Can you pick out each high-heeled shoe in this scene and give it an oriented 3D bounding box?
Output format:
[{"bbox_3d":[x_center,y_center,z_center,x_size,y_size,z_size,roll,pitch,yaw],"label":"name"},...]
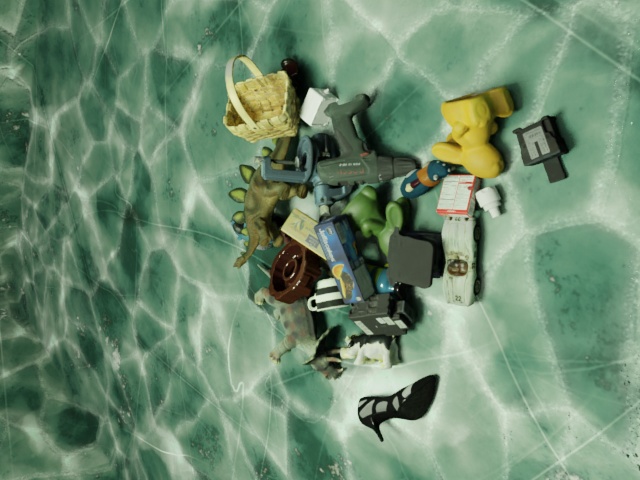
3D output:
[{"bbox_3d":[0.186,0.385,1.335,0.248,0.086,0.145,-52,30,17],"label":"high-heeled shoe"}]

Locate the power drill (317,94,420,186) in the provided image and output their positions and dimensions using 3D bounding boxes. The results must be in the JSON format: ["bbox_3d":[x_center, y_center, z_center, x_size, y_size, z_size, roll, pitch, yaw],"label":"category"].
[{"bbox_3d":[0.100,-0.227,1.251,0.232,0.086,0.207,-12,85,12],"label":"power drill"}]

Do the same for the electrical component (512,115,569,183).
[{"bbox_3d":[0.419,-0.165,1.006,0.075,0.048,0.119,-18,84,44],"label":"electrical component"}]

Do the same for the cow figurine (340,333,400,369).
[{"bbox_3d":[0.119,0.266,1.355,0.168,0.068,0.098,0,92,40],"label":"cow figurine"}]

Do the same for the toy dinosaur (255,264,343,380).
[{"bbox_3d":[-0.067,0.204,1.494,0.192,0.131,0.405,-32,67,24],"label":"toy dinosaur"}]

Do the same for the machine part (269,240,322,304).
[{"bbox_3d":[-0.068,0.083,1.426,0.179,0.056,0.179,-35,41,37],"label":"machine part"}]

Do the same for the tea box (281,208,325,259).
[{"bbox_3d":[-0.003,-0.004,1.332,0.170,0.098,0.068,32,91,12],"label":"tea box"}]

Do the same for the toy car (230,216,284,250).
[{"bbox_3d":[-0.175,-0.024,1.565,0.162,0.109,0.102,21,137,27],"label":"toy car"}]

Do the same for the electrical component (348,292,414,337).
[{"bbox_3d":[0.150,0.178,1.265,0.134,0.114,0.058,-11,52,29],"label":"electrical component"}]

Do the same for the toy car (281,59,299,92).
[{"bbox_3d":[-0.118,-0.408,1.461,0.202,0.053,0.089,-30,58,42],"label":"toy car"}]

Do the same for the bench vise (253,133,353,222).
[{"bbox_3d":[-0.045,-0.164,1.328,0.129,0.240,0.223,163,109,-69],"label":"bench vise"}]

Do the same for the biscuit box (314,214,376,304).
[{"bbox_3d":[0.058,0.044,1.230,0.063,0.059,0.202,-13,104,41],"label":"biscuit box"}]

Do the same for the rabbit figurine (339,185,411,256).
[{"bbox_3d":[0.147,-0.040,1.264,0.170,0.121,0.159,44,119,7],"label":"rabbit figurine"}]

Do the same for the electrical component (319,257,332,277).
[{"bbox_3d":[0.034,0.051,1.414,0.078,0.045,0.102,45,134,-7],"label":"electrical component"}]

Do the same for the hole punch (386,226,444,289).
[{"bbox_3d":[0.215,0.037,1.195,0.116,0.092,0.142,14,114,33],"label":"hole punch"}]

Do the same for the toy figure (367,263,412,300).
[{"bbox_3d":[0.131,0.095,1.298,0.180,0.082,0.089,7,130,45],"label":"toy figure"}]

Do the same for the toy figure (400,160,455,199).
[{"bbox_3d":[0.227,-0.133,1.157,0.058,0.064,0.154,35,154,-9],"label":"toy figure"}]

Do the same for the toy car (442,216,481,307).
[{"bbox_3d":[0.301,0.042,1.149,0.074,0.056,0.201,5,101,43],"label":"toy car"}]

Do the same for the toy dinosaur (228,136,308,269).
[{"bbox_3d":[-0.141,-0.144,1.447,0.199,0.105,0.471,26,92,33],"label":"toy dinosaur"}]

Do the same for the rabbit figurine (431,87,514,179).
[{"bbox_3d":[0.302,-0.199,1.069,0.162,0.122,0.173,-8,111,46],"label":"rabbit figurine"}]
